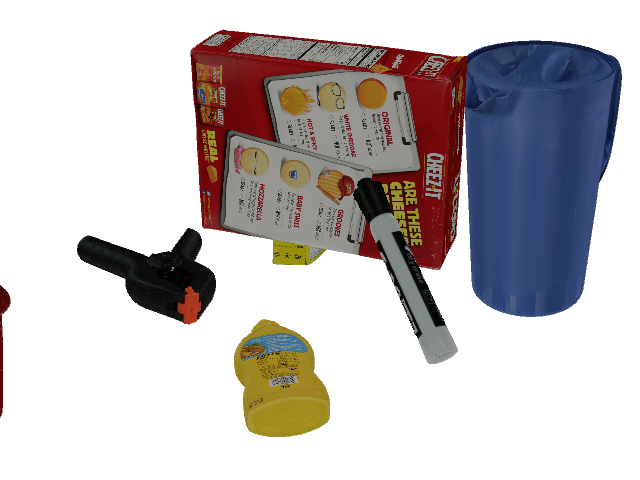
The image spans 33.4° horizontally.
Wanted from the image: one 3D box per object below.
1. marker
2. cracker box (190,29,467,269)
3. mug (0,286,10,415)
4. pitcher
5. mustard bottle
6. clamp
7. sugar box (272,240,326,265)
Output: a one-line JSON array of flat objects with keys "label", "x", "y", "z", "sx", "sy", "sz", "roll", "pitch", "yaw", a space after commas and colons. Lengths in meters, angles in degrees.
[{"label": "marker", "x": 0.048, "y": 0.015, "z": 0.626, "sx": 0.020, "sy": 0.121, "sz": 0.020, "roll": -19, "pitch": -23, "yaw": -9}, {"label": "cracker box", "x": 0.007, "y": -0.078, "z": 0.873, "sx": 0.214, "sy": 0.164, "sz": 0.072, "roll": 9, "pitch": 31, "yaw": 17}, {"label": "mug", "x": -0.242, "y": 0.076, "z": 0.634, "sx": 0.093, "sy": 0.081, "sz": 0.117, "roll": 19, "pitch": 24, "yaw": 36}, {"label": "pitcher", "x": 0.206, "y": -0.059, "z": 0.996, "sx": 0.149, "sy": 0.243, "sz": 0.145, "roll": 1, "pitch": 29, "yaw": 7}, {"label": "mustard bottle", "x": -0.053, "y": 0.151, "z": 1.262, "sx": 0.096, "sy": 0.058, "sz": 0.192, "roll": -8, "pitch": 30, "yaw": -8}, {"label": "clamp", "x": -0.136, "y": 0.027, "z": 0.972, "sx": 0.120, "sy": 0.039, "sz": 0.172, "roll": -15, "pitch": 30, "yaw": -31}, {"label": "sugar box", "x": -0.018, "y": -0.070, "z": 1.106, "sx": 0.048, "sy": 0.176, "sz": 0.093, "roll": 3, "pitch": 15, "yaw": 16}]
